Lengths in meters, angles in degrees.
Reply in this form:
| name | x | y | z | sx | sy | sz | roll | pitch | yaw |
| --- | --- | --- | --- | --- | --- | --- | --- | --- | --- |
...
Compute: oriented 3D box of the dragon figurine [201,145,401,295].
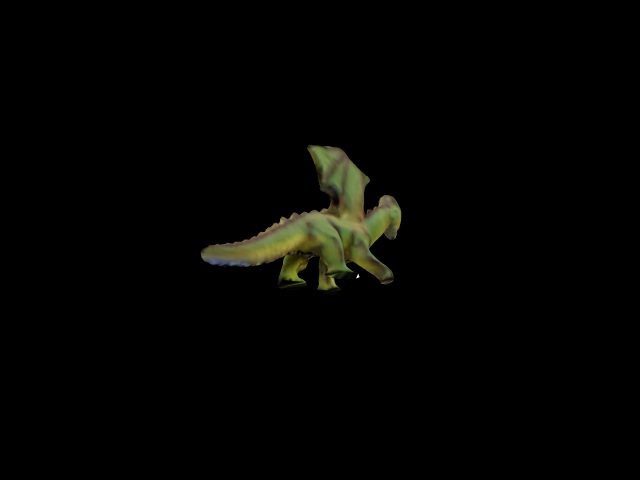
| name | x | y | z | sx | sy | sz | roll | pitch | yaw |
| --- | --- | --- | --- | --- | --- | --- | --- | --- | --- |
| dragon figurine | 0.003 | -0.043 | 0.850 | 0.408 | 0.247 | 0.121 | 16 | -25 | -38 |
